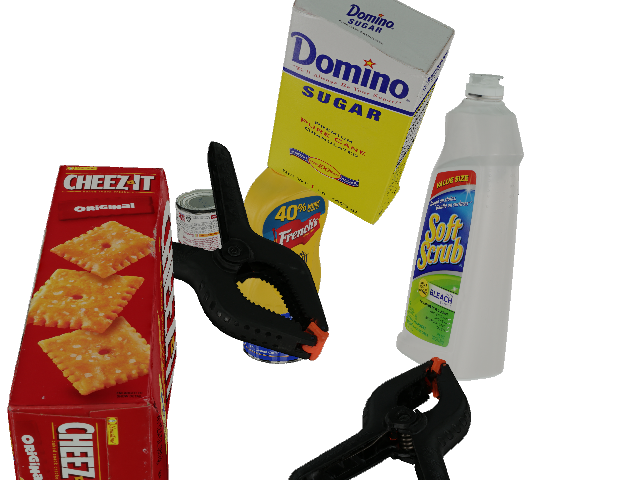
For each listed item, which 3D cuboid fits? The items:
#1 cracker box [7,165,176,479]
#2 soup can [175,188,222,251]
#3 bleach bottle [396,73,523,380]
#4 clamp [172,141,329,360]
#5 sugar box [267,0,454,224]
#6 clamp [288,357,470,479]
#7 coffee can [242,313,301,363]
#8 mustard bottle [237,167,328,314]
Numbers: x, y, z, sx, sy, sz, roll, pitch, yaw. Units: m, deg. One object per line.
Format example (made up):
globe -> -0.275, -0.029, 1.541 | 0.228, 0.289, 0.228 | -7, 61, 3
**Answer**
cracker box -> -0.117, 0.080, 0.590 | 0.072, 0.164, 0.213 | 0, 33, -6
soup can -> -0.142, -0.004, 1.305 | 0.068, 0.102, 0.068 | 0, 26, 0
bleach bottle -> 0.122, -0.015, 0.904 | 0.068, 0.251, 0.103 | -4, 15, -30
clamp -> -0.082, 0.020, 0.840 | 0.164, 0.210, 0.036 | -29, -24, -33
sugar box -> 0.020, -0.088, 0.697 | 0.093, 0.048, 0.176 | 29, -27, 9
clamp -> 0.068, 0.145, 0.758 | 0.120, 0.039, 0.171 | 18, 39, 28
coffee can -> -0.059, 0.090, 1.522 | 0.103, 0.140, 0.103 | 2, 22, -1
mustard bottle -> -0.037, -0.018, 1.106 | 0.096, 0.192, 0.058 | -13, 34, -33
